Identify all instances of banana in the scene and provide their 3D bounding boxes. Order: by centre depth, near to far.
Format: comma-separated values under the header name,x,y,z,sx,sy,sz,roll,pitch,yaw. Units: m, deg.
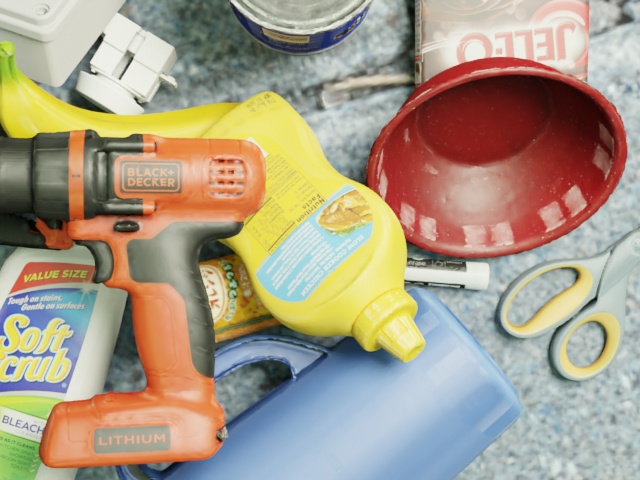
name,x,y,z,sx,sy,sz,roll,pitch,yaw
banana,-0.122,-0.069,0.658,0.070,0.197,0.037,-44,59,31

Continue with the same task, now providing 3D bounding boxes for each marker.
name,x,y,z,sx,sy,sz,roll,pitch,yaw
marker,0.053,0.020,0.724,0.121,0.020,0.020,5,95,-1

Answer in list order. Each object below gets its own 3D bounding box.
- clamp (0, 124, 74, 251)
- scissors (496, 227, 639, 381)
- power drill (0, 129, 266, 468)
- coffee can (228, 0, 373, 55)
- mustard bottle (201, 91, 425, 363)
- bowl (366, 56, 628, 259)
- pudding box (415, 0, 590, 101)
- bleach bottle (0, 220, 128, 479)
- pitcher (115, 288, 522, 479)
name,x,y,z,sx,sy,sz,roll,pitch,yaw
clamp,-0.240,-0.059,0.682,0.164,0.036,0.210,-43,76,6
scissors,0.218,0.024,0.729,0.202,0.016,0.096,-28,97,2
power drill,-0.122,0.031,0.604,0.184,0.057,0.188,0,95,-8
coffee can,-0.012,-0.169,0.644,0.103,0.140,0.103,0,95,-1
mustard bottle,-0.004,0.001,0.649,0.096,0.058,0.192,-43,63,1
bowl,0.108,-0.061,0.676,0.162,0.055,0.162,-1,138,-1
pudding box,0.119,-0.135,0.700,0.113,0.039,0.090,-1,96,-1
bleach bottle,-0.185,0.057,0.704,0.102,0.068,0.251,16,92,4
pitcher,-0.001,0.135,0.683,0.243,0.145,0.149,-39,139,-1
